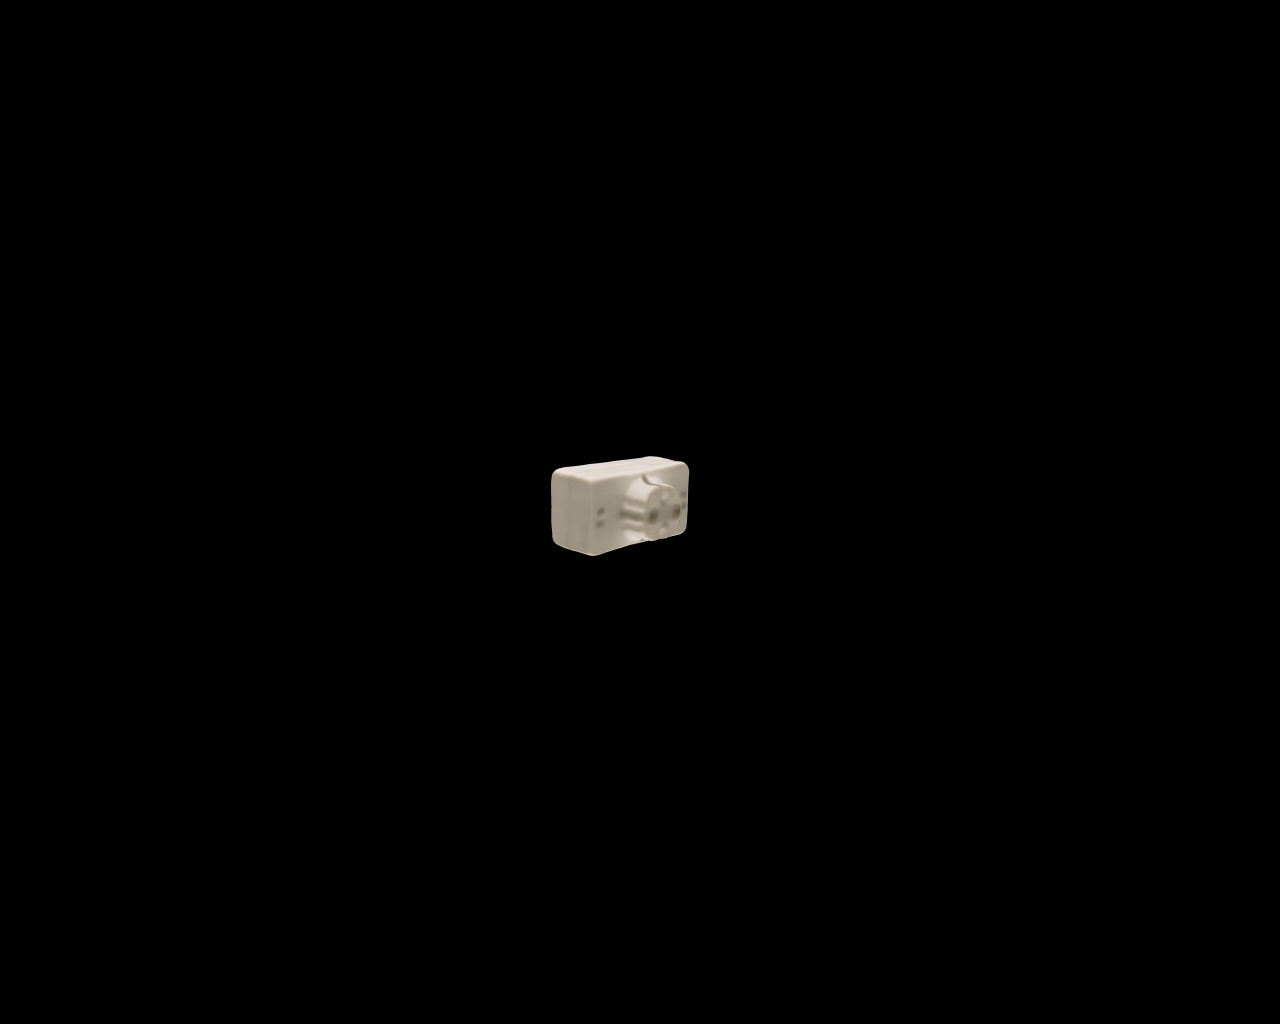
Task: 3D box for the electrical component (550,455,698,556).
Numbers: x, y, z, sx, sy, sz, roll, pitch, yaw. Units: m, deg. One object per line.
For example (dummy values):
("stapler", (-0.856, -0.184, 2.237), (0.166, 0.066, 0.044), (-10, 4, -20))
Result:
("electrical component", (0.001, -0.003, 0.650), (0.083, 0.047, 0.076), (-11, 17, -42))
